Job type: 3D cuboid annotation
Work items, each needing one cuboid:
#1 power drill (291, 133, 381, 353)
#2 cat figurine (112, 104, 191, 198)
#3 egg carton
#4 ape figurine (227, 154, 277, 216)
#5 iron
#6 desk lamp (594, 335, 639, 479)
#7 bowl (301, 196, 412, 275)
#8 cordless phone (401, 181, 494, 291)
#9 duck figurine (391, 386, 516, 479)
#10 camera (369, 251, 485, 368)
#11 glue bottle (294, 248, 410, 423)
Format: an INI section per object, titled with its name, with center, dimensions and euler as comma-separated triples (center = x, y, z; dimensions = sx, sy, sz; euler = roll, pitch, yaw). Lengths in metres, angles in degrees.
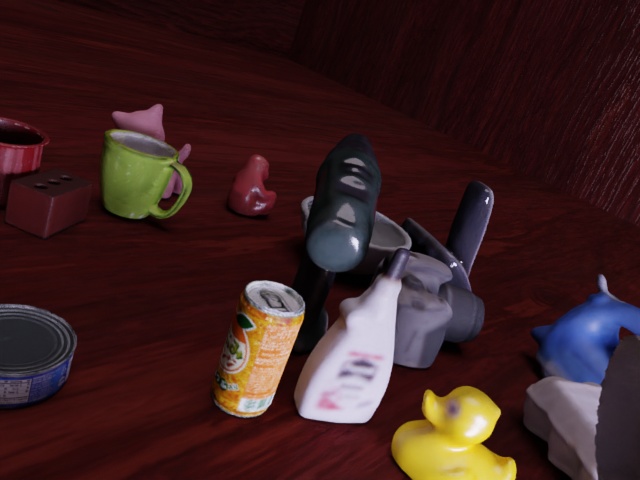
[power drill]
center = 0.006, 0.002, 0.608
dimensions = 0.075, 0.208, 0.229
euler = 19, 21, -5
[cat figurine]
center = -0.245, -0.138, 0.840
dimensions = 0.127, 0.118, 0.067
euler = 26, 22, 13
[egg carton]
center = 0.276, 0.202, 0.572
dimensions = 0.107, 0.069, 0.150
euler = 13, 22, -20
[ape figurine]
center = -0.103, -0.087, 0.886
dimensions = 0.077, 0.092, 0.076
euler = 35, 25, 33
[iron]
center = 0.376, 0.158, 0.672
dimensions = 0.119, 0.141, 0.257
euler = 10, 24, -27
[desk lamp]
center = 0.271, 0.189, 0.396
dimensions = 0.203, 0.213, 0.118
euler = 23, 21, 6
[bowl]
center = 0.043, 0.003, 0.828
dimensions = 0.167, 0.075, 0.167
euler = 18, 21, -7
[cordless phone]
center = 0.186, -0.012, 0.845
dimensions = 0.094, 0.185, 0.147
euler = 7, 25, -31
[duck figurine]
center = 0.123, 0.168, 0.487
dimensions = 0.104, 0.086, 0.078
euler = 25, 21, 11
[camera]
center = 0.134, 0.080, 0.691
dimensions = 0.137, 0.101, 0.143
euler = 17, 21, -11
[glue bottle]
center = 0.038, 0.082, 0.495
dimensions = 0.078, 0.173, 0.037
euler = 11, 23, -25
